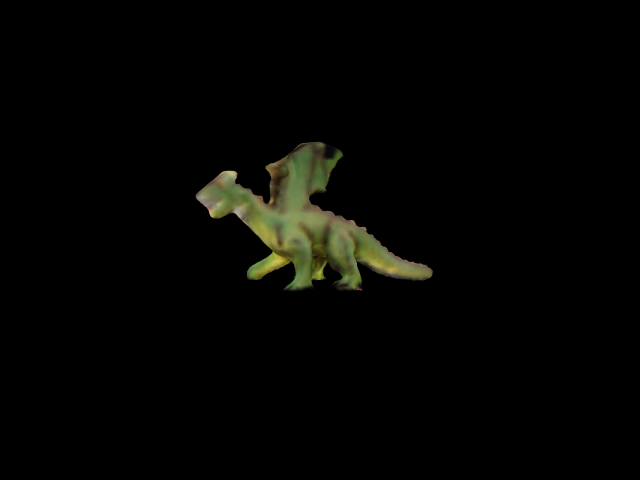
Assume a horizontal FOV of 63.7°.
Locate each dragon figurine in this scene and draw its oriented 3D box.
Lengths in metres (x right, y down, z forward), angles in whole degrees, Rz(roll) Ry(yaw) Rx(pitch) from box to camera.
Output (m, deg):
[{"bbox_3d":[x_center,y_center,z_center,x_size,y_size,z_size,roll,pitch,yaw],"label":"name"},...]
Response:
[{"bbox_3d":[0.003,-0.043,0.850,0.411,0.243,0.122,-1,1,-21],"label":"dragon figurine"}]
